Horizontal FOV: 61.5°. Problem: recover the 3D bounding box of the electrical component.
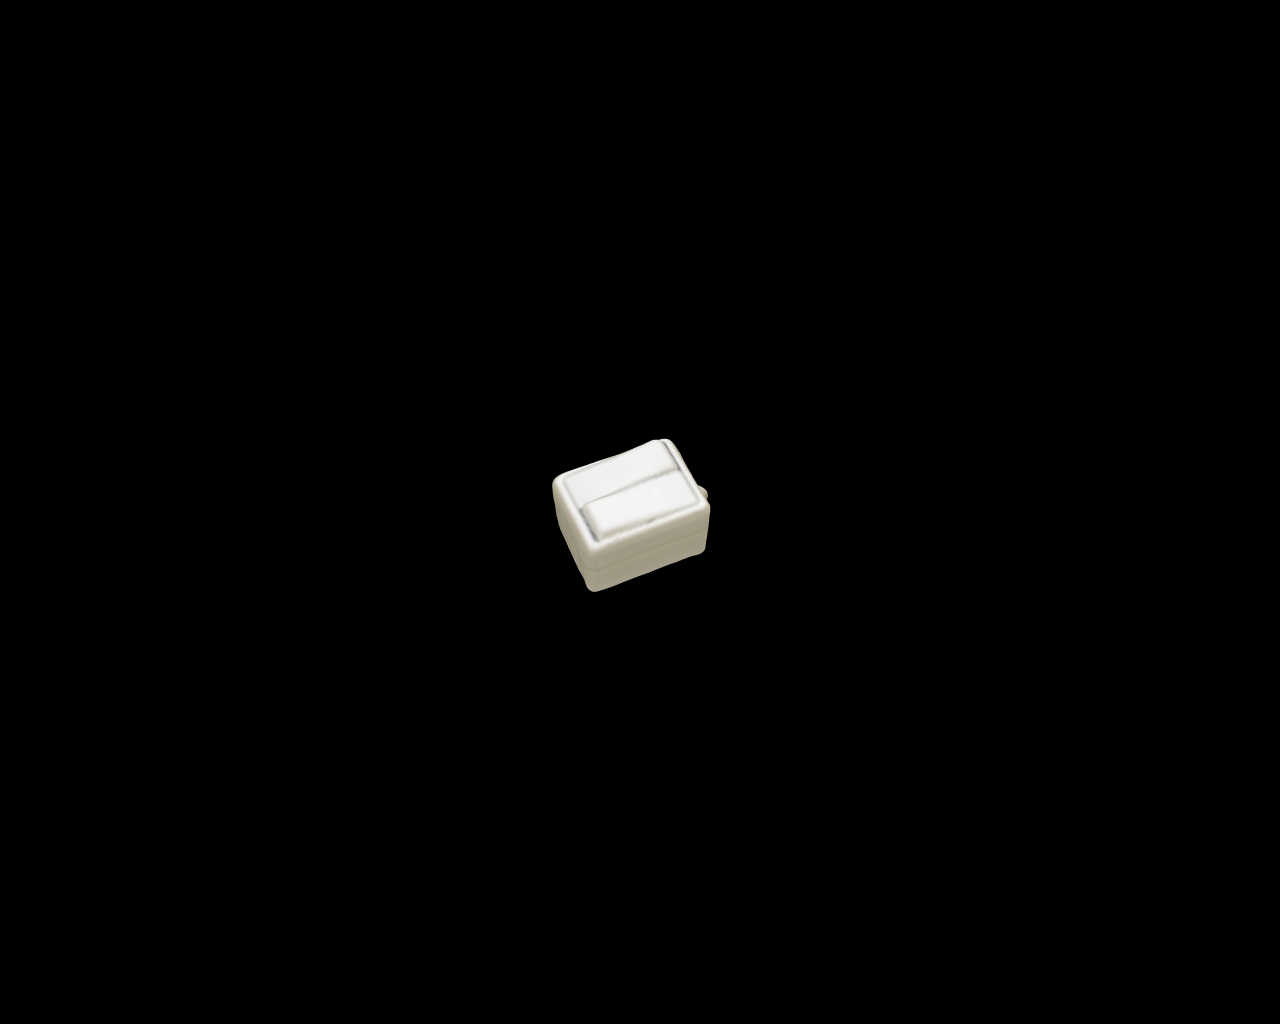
[{"bbox_3d":[0.001,-0.003,0.650,0.096,0.062,0.061,-20,-31,-13],"label":"electrical component"}]
